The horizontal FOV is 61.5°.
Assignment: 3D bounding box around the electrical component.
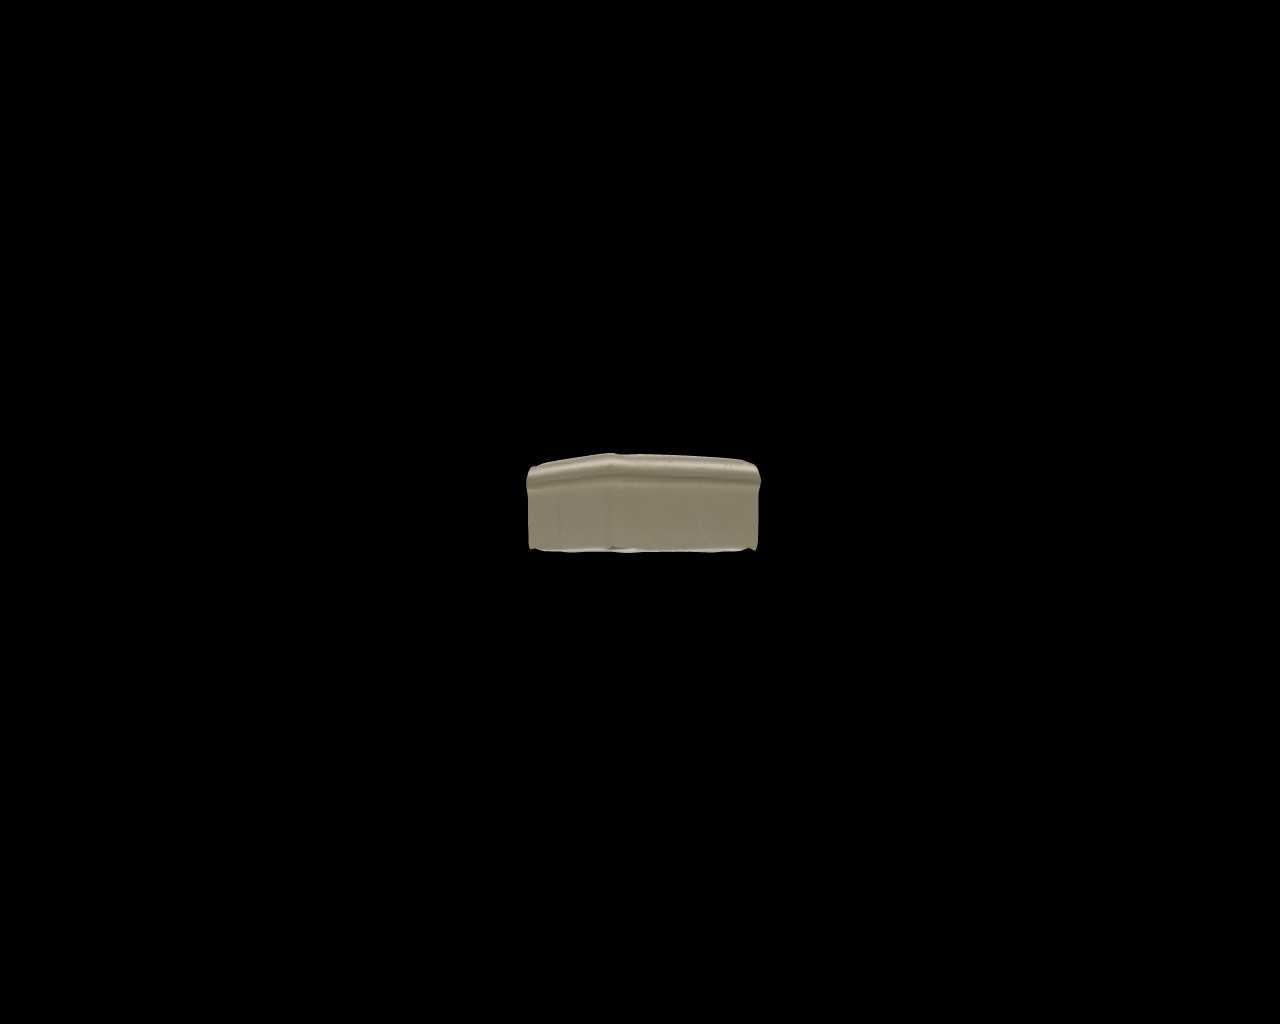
[{"bbox_3d":[0.001,-0.003,0.650,0.109,0.056,0.108,2,-3,-36],"label":"electrical component"}]
